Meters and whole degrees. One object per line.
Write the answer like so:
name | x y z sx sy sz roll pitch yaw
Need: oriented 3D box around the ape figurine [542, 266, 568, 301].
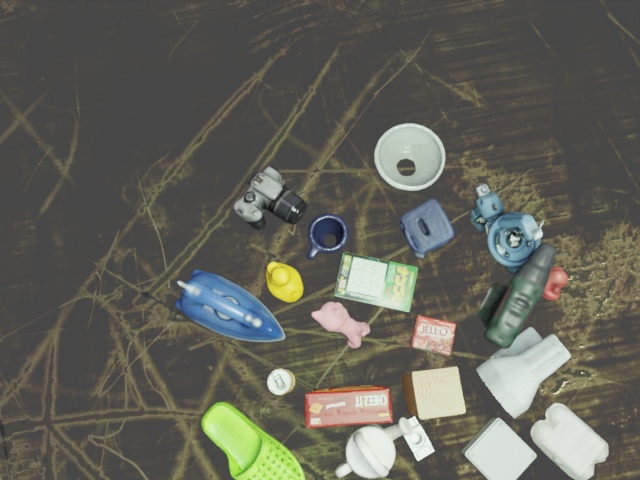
ape figurine | 0.523 0.091 1.281 0.076 0.092 0.078 35 80 10

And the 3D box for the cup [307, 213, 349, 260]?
cup | 0.012 0.005 1.315 0.091 0.095 0.118 35 80 9

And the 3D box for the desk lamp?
desk lamp | 0.416 0.263 1.180 0.203 0.213 0.118 -36 78 -7

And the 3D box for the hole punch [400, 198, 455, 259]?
hole punch | 0.244 -0.026 1.318 0.101 0.091 0.108 -26 77 -4

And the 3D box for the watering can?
watering can | 0.106 0.422 1.160 0.101 0.194 0.173 33 79 9

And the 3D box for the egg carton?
egg carton | 0.526 0.428 1.211 0.150 0.069 0.107 41 81 10

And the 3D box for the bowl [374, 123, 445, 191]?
bowl | 0.210 -0.188 1.366 0.167 0.075 0.167 0 76 2

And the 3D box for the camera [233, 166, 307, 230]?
camera | -0.110 -0.085 1.337 0.136 0.101 0.143 34 80 9

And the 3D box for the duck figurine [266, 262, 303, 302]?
duck figurine | -0.083 0.092 1.301 0.077 0.086 0.104 -38 78 -7

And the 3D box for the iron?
iron | -0.197 0.153 1.260 0.258 0.141 0.119 25 78 7

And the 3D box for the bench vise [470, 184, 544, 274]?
bench vise | 0.400 -0.030 1.248 0.121 0.220 0.207 -44 79 -8

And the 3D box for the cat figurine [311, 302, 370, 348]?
cat figurine | 0.047 0.180 1.259 0.127 0.118 0.067 30 79 9

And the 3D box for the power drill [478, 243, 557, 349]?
power drill | 0.410 0.124 1.217 0.075 0.208 0.230 27 79 8
